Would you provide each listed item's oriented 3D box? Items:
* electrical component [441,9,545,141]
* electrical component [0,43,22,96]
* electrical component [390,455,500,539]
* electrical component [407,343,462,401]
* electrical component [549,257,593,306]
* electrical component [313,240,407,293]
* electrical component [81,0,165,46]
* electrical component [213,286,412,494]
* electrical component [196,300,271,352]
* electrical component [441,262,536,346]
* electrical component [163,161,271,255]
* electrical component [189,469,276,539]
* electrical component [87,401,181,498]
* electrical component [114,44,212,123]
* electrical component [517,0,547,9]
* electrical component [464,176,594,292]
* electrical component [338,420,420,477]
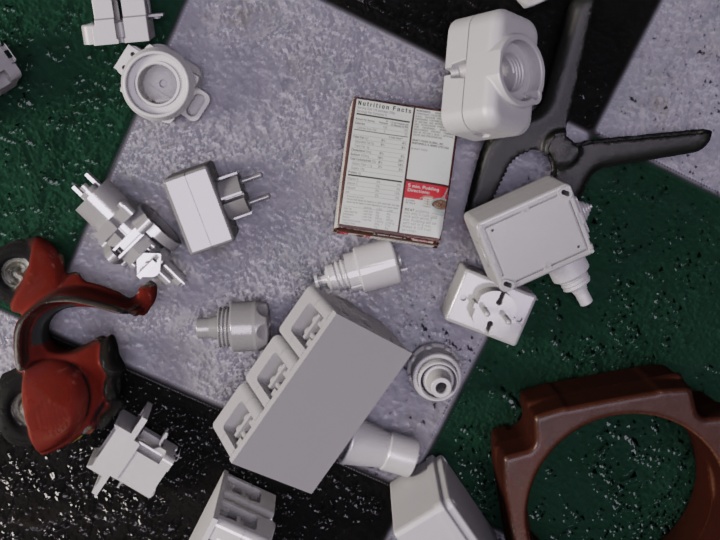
[{"bbox_3d":[0.106,-0.154,0.853,0.054,0.059,0.095,10,83,-41],"label":"electrical component"},{"bbox_3d":[-0.306,-0.151,0.850,0.064,0.081,0.042,-39,101,-24],"label":"electrical component"},{"bbox_3d":[0.077,0.229,0.918,0.056,0.108,0.108,-33,100,6],"label":"electrical component"},{"bbox_3d":[0.066,0.091,0.915,0.048,0.062,0.048,0,101,-2],"label":"electrical component"},{"bbox_3d":[0.180,0.003,0.917,0.035,0.035,0.061,-29,103,3],"label":"electrical component"},{"bbox_3d":[0.000,0.000,0.906,0.078,0.040,0.040,-15,101,0],"label":"electrical component"},{"bbox_3d":[-0.191,-0.211,0.857,0.066,0.048,0.055,-6,108,-1],"label":"electrical component"},{"bbox_3d":[-0.043,0.099,0.901,0.089,0.061,0.150,30,99,-35],"label":"electrical component"},{"bbox_3d":[-0.107,0.048,0.910,0.062,0.043,0.043,-2,101,-1],"label":"electrical component"},{"bbox_3d":[0.110,0.032,0.898,0.066,0.076,0.047,21,99,-6],"label":"electrical component"},{"bbox_3d":[-0.113,-0.058,0.887,0.077,0.047,0.065,-19,102,2],"label":"electrical component"},{"bbox_3d":[-0.134,0.281,0.921,0.060,0.105,0.186,26,99,-7],"label":"electrical component"},{"bbox_3d":[-0.194,0.160,0.929,0.064,0.042,0.081,34,98,-9],"label":"electrical component"},{"bbox_3d":[-0.160,-0.149,0.864,0.078,0.057,0.058,33,98,-8],"label":"electrical component"},{"bbox_3d":[0.137,-0.245,0.863,0.043,0.043,0.062,-26,100,3],"label":"electrical component"},{"bbox_3d":[0.140,-0.034,0.865,0.096,0.061,0.061,-24,105,-1],"label":"electrical component"},{"bbox_3d":[0.019,0.156,0.937,0.065,0.044,0.044,18,100,-10],"label":"electrical component"}]
